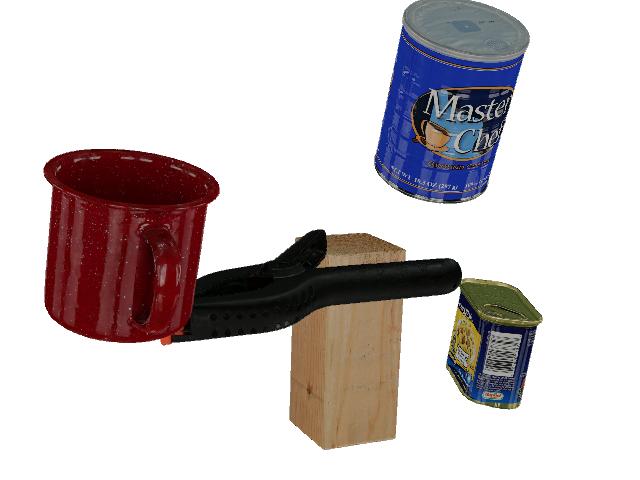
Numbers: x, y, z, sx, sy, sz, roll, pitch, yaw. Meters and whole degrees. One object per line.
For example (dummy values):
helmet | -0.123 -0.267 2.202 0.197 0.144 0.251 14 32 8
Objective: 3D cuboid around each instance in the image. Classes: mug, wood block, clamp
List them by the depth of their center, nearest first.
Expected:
mug | -0.100 0.008 0.570 0.093 0.081 0.117 -3 24 -31
clamp | -0.016 0.034 0.750 0.165 0.036 0.209 8 19 44
wood block | 0.026 0.103 1.129 0.090 0.206 0.091 -4 14 -26

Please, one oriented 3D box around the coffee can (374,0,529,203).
coffee can | 0.107 -0.117 0.891 0.102 0.140 0.103 7 36 -5

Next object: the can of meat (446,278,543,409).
can of meat | 0.151 0.090 0.944 0.057 0.084 0.102 7 16 -9
